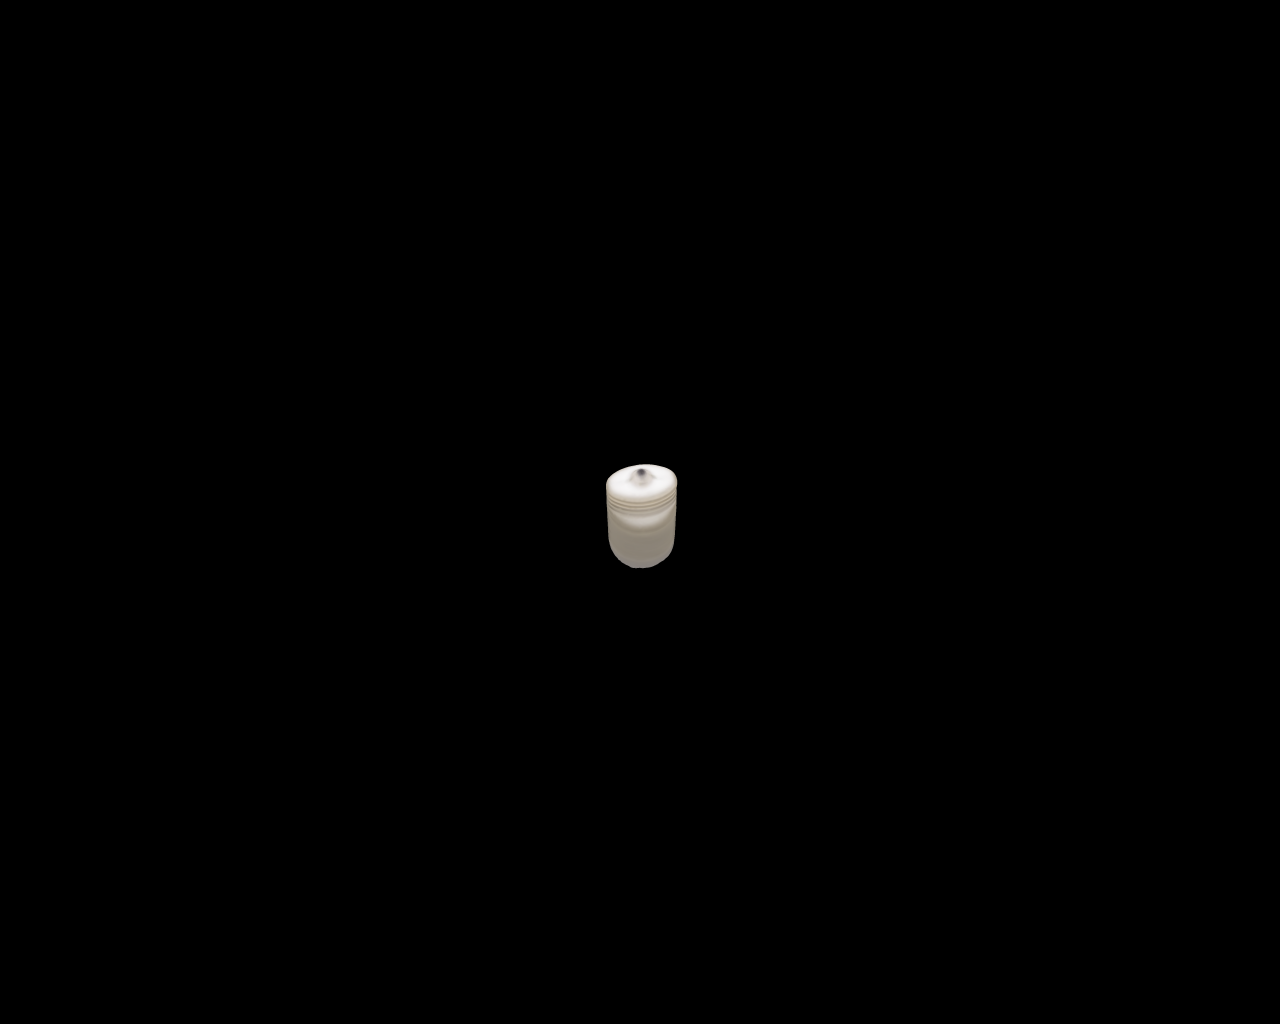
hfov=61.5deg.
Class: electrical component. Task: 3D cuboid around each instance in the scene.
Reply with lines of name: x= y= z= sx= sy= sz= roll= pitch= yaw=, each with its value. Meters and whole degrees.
electrical component: x=0.001 y=-0.003 z=0.650 sx=0.043 sy=0.043 sz=0.080 roll=0 pitch=-32 yaw=0
